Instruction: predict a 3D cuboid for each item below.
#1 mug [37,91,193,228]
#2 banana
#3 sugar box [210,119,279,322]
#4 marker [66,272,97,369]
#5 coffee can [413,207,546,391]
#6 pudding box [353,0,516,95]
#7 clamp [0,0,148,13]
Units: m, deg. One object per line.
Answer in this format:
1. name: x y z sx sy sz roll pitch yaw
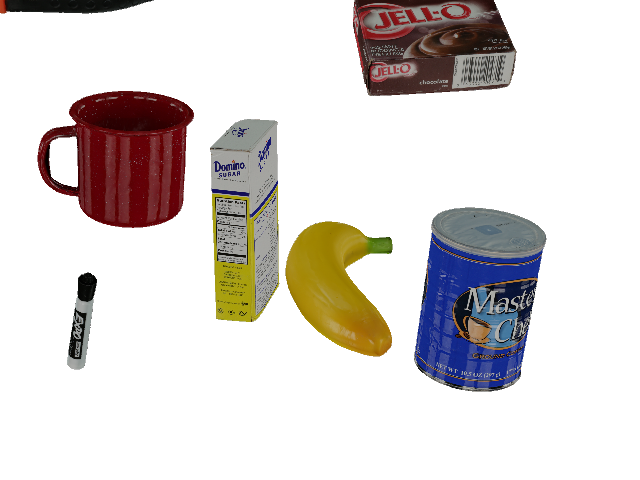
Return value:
1. mug: -0.157 -0.061 0.819 0.117 0.081 0.093 -4 28 -19
2. banana: 0.011 0.021 0.677 0.069 0.037 0.197 1 19 4
3. sugar box: -0.071 -0.020 1.021 0.048 0.176 0.093 4 24 13
4. marker: -0.243 0.082 1.086 0.020 0.121 0.020 11 35 -8
5. coffee can: 0.145 0.053 0.984 0.103 0.140 0.103 5 23 -2
6. pudding box: 0.085 -0.154 0.825 0.113 0.039 0.090 -3 44 -5
7. clamp: -0.104 -0.157 0.602 0.171 0.039 0.120 -10 24 -25
